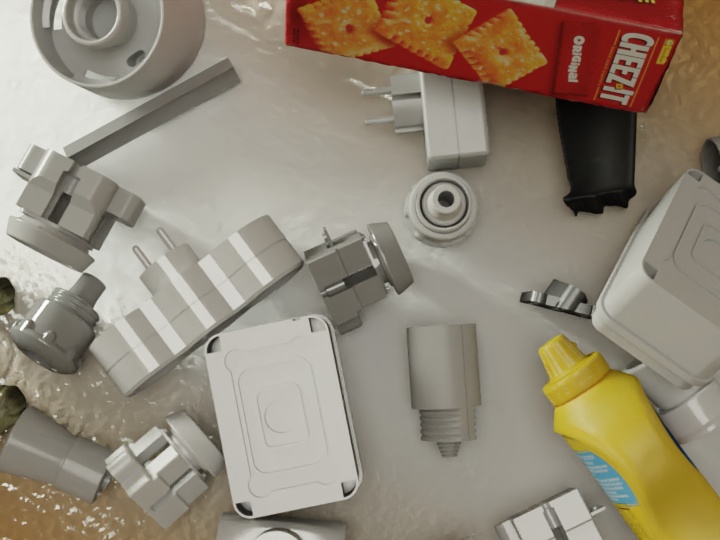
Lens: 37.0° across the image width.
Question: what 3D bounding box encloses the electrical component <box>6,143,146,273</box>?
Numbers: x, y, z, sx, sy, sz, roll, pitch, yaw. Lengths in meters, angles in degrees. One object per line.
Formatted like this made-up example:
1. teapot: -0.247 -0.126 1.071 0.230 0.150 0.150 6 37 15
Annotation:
1. electrical component: -0.182 -0.035 0.667 0.078 0.058 0.057 26 81 3

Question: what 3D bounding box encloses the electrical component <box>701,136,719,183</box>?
1. electrical component: 0.261 -0.049 0.670 0.077 0.044 0.079 -9 86 0

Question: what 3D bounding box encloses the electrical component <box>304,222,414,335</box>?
1. electrical component: 0.000 0.000 0.668 0.055 0.048 0.066 -24 103 0

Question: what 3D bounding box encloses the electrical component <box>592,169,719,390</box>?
1. electrical component: 0.195 0.005 0.634 0.078 0.057 0.113 36 49 3

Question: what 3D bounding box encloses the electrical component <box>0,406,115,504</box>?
1. electrical component: -0.185 0.117 0.666 0.065 0.044 0.044 25 87 -2

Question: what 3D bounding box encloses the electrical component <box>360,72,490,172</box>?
1. electrical component: 0.039 -0.106 0.676 0.076 0.047 0.083 -6 86 3

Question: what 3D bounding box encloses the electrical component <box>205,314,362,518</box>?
1. electrical component: -0.046 0.088 0.658 0.078 0.057 0.113 -11 86 0

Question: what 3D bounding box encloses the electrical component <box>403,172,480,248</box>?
1. electrical component: 0.051 -0.040 0.663 0.048 0.062 0.048 0 86 1

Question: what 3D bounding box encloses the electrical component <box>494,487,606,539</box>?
1. electrical component: 0.124 0.168 0.657 0.066 0.048 0.055 -25 79 -1

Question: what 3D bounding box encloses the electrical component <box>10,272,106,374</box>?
1. electrical component: -0.184 0.031 0.672 0.048 0.048 0.062 30 67 3

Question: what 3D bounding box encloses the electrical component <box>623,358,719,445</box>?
1. electrical component: 0.196 0.073 0.662 0.045 0.045 0.055 -35 86 -2

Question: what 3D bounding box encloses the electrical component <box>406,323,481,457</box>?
1. electrical component: 0.053 0.075 0.664 0.043 0.043 0.081 -4 86 0

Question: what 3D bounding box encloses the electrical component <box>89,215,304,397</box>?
1. electrical component: -0.111 0.009 0.666 0.138 0.052 0.073 -37 87 -2

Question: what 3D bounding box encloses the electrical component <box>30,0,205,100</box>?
1. electrical component: -0.156 -0.159 0.685 0.099 0.064 0.099 1 94 12

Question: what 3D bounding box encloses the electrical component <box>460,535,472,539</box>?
1. electrical component: 0.060 0.202 0.638 0.051 0.080 0.080 -28 86 -7

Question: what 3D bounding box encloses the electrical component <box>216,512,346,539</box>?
1. electrical component: -0.048 0.172 0.641 0.077 0.079 0.044 5 84 1

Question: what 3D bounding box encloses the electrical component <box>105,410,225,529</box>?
1. electrical component: -0.116 0.119 0.657 0.055 0.066 0.048 -41 46 -11
